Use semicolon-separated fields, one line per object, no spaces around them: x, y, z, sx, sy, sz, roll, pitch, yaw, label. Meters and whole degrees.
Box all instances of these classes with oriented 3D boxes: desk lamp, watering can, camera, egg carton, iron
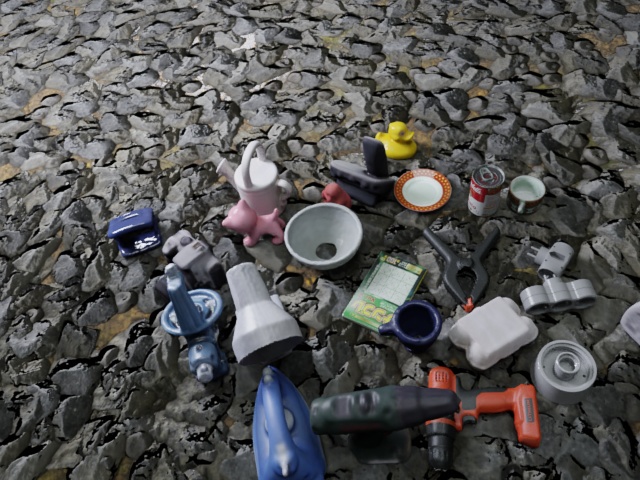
-0.110;0.151;1.054;0.118;0.214;0.203;-21;54;-8;desk lamp
-0.148;-0.137;1.284;0.172;0.194;0.101;-4;53;5;watering can
-0.293;0.061;1.214;0.142;0.101;0.137;35;65;28;camera
0.323;0.174;1.073;0.150;0.069;0.107;-28;55;-13;egg carton
-0.071;0.306;0.980;0.118;0.142;0.258;-15;53;-4;iron

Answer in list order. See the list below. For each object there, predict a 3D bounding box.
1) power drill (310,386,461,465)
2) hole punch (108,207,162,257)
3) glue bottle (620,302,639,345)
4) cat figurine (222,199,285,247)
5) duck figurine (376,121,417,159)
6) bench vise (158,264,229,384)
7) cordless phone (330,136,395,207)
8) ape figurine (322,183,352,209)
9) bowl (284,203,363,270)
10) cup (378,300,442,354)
0.103;0.295;0.924;0.229;0.209;0.075;-4;53;4;power drill
-0.427;-0.030;1.304;0.109;0.091;0.101;-20;54;-8;hole punch
0.591;0.127;1.010;0.037;0.173;0.078;-25;54;-11;glue bottle
-0.146;-0.043;1.262;0.127;0.118;0.067;-8;53;2;cat figurine
0.184;-0.251;1.394;0.104;0.086;0.077;16;57;18;duck figurine
-0.226;0.150;1.065;0.122;0.220;0.206;-32;56;-16;bench vise
0.092;-0.177;1.289;0.147;0.185;0.094;20;59;21;cordless phone
0.032;-0.094;1.294;0.076;0.092;0.078;-2;54;6;ape figurine
0.011;0.004;1.234;0.167;0.075;0.167;-3;53;5;bowl
0.168;0.176;1.075;0.117;0.095;0.091;-10;53;0;cup
